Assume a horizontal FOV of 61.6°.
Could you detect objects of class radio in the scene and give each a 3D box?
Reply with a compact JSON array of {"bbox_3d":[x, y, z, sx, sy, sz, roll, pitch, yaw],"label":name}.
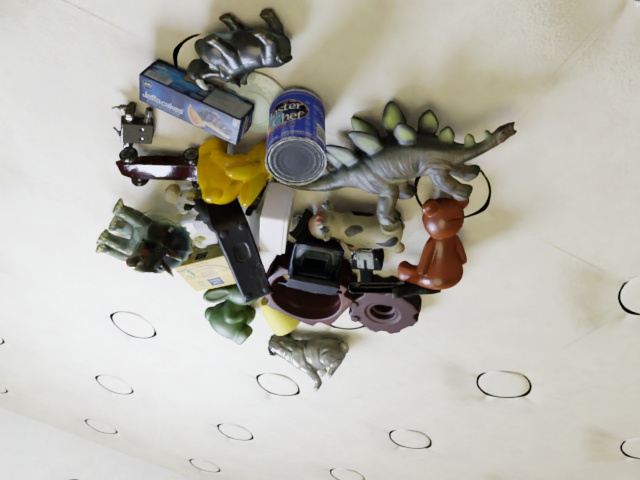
[{"bbox_3d":[-0.173,0.016,1.153,0.073,0.131,0.229,-23,125,-8],"label":"radio"}]

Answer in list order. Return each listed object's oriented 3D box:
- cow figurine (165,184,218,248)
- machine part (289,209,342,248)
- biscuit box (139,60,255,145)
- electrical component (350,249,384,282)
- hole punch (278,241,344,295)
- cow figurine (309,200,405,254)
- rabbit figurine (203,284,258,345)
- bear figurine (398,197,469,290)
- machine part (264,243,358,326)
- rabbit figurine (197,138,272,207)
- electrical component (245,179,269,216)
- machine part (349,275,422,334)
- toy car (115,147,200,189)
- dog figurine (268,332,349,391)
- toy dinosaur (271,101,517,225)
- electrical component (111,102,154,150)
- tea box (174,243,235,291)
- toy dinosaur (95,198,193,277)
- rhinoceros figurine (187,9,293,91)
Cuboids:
[{"bbox_3d":[-0.266,-0.061,1.190,0.098,0.068,0.167,-13,133,22],"label":"cow figurine"},{"bbox_3d":[-0.002,-0.004,1.163,0.039,0.084,0.138,10,155,51],"label":"machine part"},{"bbox_3d":[-0.223,-0.248,0.967,0.203,0.059,0.062,25,139,3],"label":"biscuit box"},{"bbox_3d":[0.106,0.041,1.196,0.075,0.048,0.119,2,136,17],"label":"electrical component"},{"bbox_3d":[-0.012,0.062,1.128,0.142,0.092,0.115,8,163,-7],"label":"hole punch"},{"bbox_3d":[0.071,-0.024,1.088,0.195,0.085,0.127,4,163,15],"label":"cow figurine"},{"bbox_3d":[-0.218,0.156,1.397,0.159,0.121,0.170,31,118,-6],"label":"rabbit figurine"},{"bbox_3d":[0.229,-0.003,1.080,0.132,0.120,0.195,25,129,59],"label":"bear figurine"},{"bbox_3d":[-0.027,0.105,1.278,0.201,0.087,0.201,25,135,-10],"label":"machine part"},{"bbox_3d":[-0.147,-0.140,1.029,0.173,0.162,0.121,-18,117,10],"label":"rabbit figurine"},{"bbox_3d":[-0.130,-0.094,1.116,0.021,0.063,0.094,26,136,-10],"label":"electrical component"},{"bbox_3d":[0.155,0.160,1.300,0.179,0.056,0.179,8,137,7],"label":"machine part"},{"bbox_3d":[-0.324,-0.153,1.122,0.202,0.053,0.089,3,146,9],"label":"toy car"},{"bbox_3d":[-0.034,0.294,1.482,0.190,0.121,0.172,40,101,-1],"label":"dog figurine"},{"bbox_3d":[0.115,-0.135,0.976,0.472,0.105,0.198,-17,121,33],"label":"toy dinosaur"},{"bbox_3d":[-0.372,-0.227,1.069,0.078,0.045,0.102,-5,144,-18],"label":"electrical component"},{"bbox_3d":[-0.259,0.061,1.316,0.170,0.068,0.098,-15,128,29],"label":"tea box"},{"bbox_3d":[-0.403,0.010,1.239,0.192,0.131,0.405,29,168,-16],"label":"toy dinosaur"},{"bbox_3d":[-0.138,-0.309,0.893,0.190,0.073,0.112,-6,143,21],"label":"rhinoceros figurine"}]
